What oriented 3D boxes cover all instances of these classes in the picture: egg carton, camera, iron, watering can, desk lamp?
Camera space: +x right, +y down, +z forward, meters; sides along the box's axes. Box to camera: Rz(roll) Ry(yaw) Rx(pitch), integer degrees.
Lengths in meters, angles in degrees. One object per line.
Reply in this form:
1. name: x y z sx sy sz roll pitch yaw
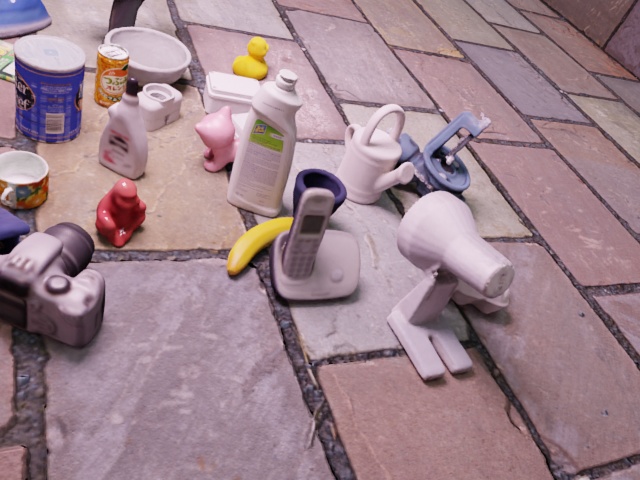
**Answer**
1. egg carton: 0.258 0.066 1.004 0.150 0.069 0.107 18 40 -8
2. camera: -0.325 0.038 0.712 0.143 0.101 0.137 23 40 -3
3. iron: -0.634 -0.471 1.082 0.118 0.141 0.259 44 43 21
4. watering can: 0.110 -0.167 1.086 0.172 0.194 0.101 36 41 13
5. desk lamp: 0.189 0.063 0.859 0.118 0.213 0.202 -5 48 -31

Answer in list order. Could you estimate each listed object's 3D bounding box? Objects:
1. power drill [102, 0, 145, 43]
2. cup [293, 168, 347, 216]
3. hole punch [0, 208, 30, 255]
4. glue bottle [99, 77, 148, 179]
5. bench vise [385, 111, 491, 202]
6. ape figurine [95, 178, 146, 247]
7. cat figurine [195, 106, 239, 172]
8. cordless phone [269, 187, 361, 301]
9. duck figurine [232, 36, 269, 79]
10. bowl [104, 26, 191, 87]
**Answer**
1. power drill: -0.380 -0.499 1.190 0.230 0.208 0.075 -23 59 -42
2. cup: -0.013 -0.054 0.977 0.092 0.095 0.118 22 40 -3
3. hole punch: -0.430 -0.001 0.709 0.101 0.091 0.109 43 43 21
4. glue bottle: -0.306 -0.181 0.906 0.078 0.173 0.037 25 40 0
5. bench vise: 0.226 -0.174 1.133 0.207 0.219 0.121 24 40 -1
6. ape figurine: -0.288 -0.049 0.833 0.078 0.092 0.076 -15 53 -37
7. cat figurine: -0.164 -0.180 1.021 0.128 0.117 0.067 8 42 -20
8. cordless phone: 0.008 0.003 0.855 0.148 0.185 0.094 -2 46 -28
9. duck figurine: -0.153 -0.424 1.319 0.077 0.086 0.105 34 40 11
10. bowl: -0.349 -0.357 1.154 0.168 0.074 0.167 14 41 -12
